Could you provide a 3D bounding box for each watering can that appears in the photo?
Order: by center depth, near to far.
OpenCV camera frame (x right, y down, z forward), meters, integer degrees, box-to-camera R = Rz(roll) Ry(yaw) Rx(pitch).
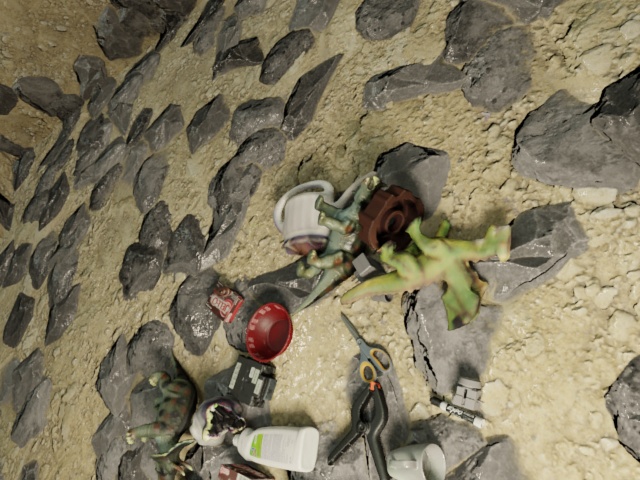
[{"bbox_3d":[0.004,-0.072,1.439,0.345,0.228,0.103,-12,-26,31],"label":"watering can"}]

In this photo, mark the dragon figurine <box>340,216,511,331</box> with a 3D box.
[{"bbox_3d":[0.254,0.092,1.164,0.407,0.247,0.121,-43,-33,11],"label":"dragon figurine"}]

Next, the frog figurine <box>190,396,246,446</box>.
[{"bbox_3d":[-0.284,0.488,1.390,0.139,0.123,0.157,-31,-6,-32],"label":"frog figurine"}]
